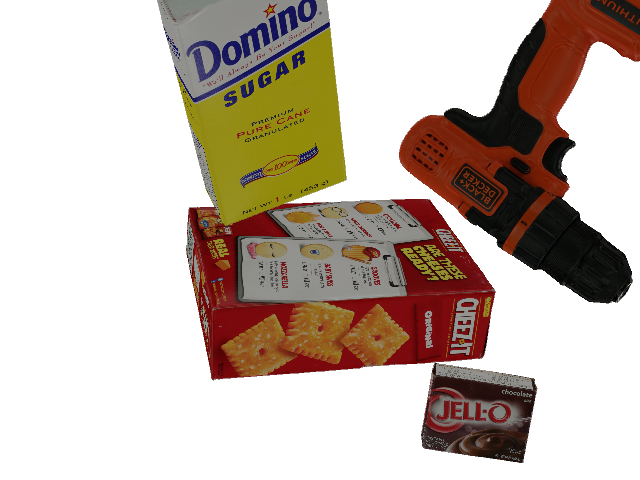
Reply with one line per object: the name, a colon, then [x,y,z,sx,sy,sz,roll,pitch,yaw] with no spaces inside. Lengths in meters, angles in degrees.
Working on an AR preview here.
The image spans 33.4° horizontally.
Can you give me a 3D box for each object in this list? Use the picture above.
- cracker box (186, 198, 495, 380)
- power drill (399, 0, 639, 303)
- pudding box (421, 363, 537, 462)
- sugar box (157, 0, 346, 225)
cracker box: [0.008,0.034,0.850,0.213,0.072,0.164,-2,28,-13]
power drill: [0.169,-0.074,0.713,0.184,0.188,0.057,38,13,14]
pudding box: [0.171,0.186,1.157,0.113,0.090,0.039,7,21,3]
sugar box: [-0.038,-0.093,0.660,0.093,0.048,0.176,-22,-37,-10]
